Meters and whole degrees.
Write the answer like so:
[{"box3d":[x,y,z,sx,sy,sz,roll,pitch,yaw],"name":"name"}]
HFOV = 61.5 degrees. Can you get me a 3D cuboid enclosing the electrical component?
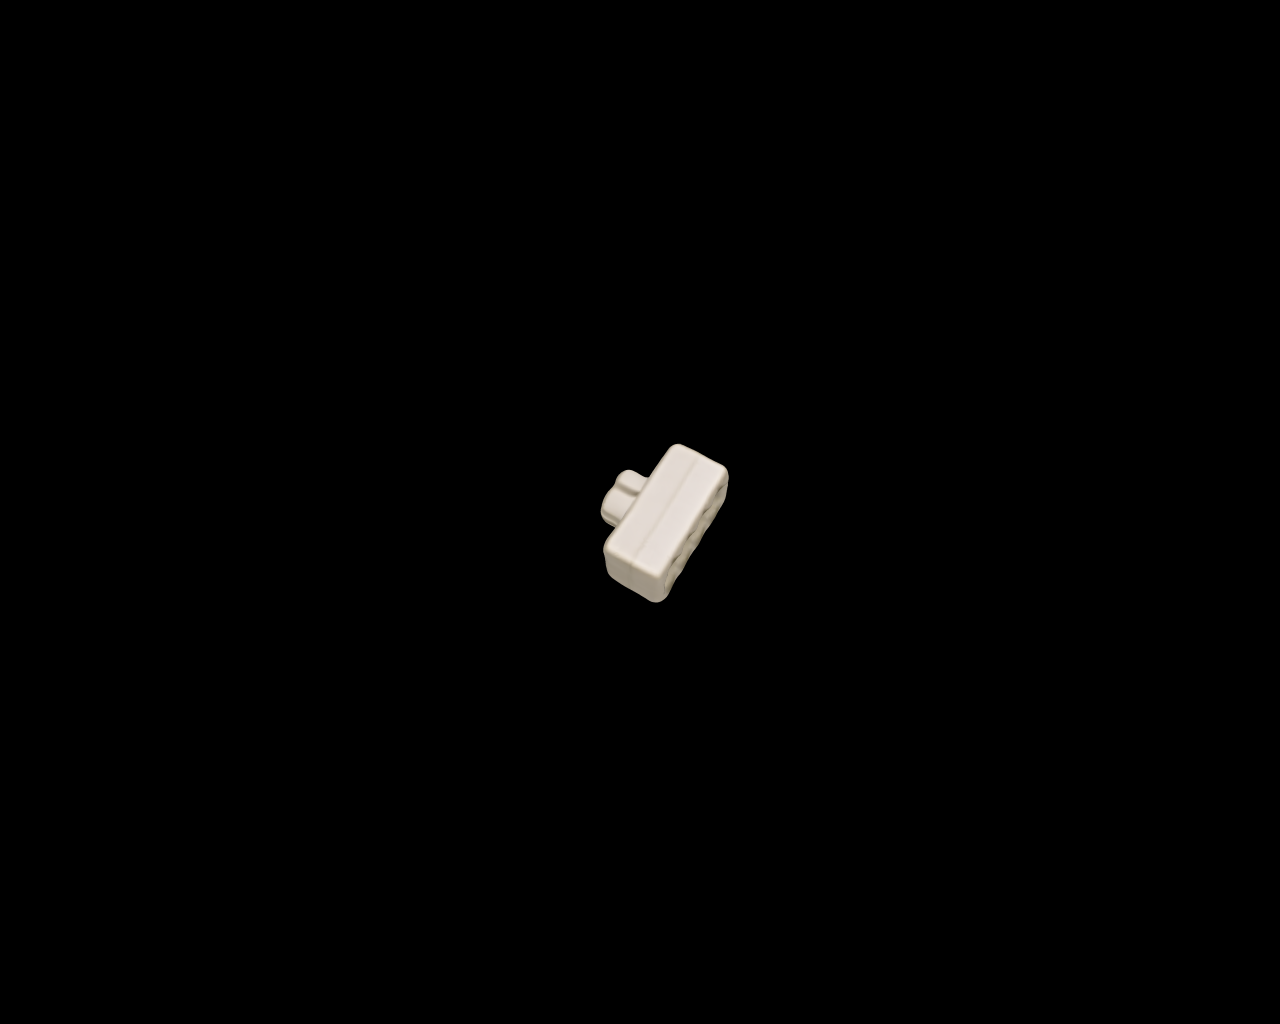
[{"box3d":[0.001,-0.003,0.650,0.076,0.083,0.047,30,-19,12],"name":"electrical component"}]
